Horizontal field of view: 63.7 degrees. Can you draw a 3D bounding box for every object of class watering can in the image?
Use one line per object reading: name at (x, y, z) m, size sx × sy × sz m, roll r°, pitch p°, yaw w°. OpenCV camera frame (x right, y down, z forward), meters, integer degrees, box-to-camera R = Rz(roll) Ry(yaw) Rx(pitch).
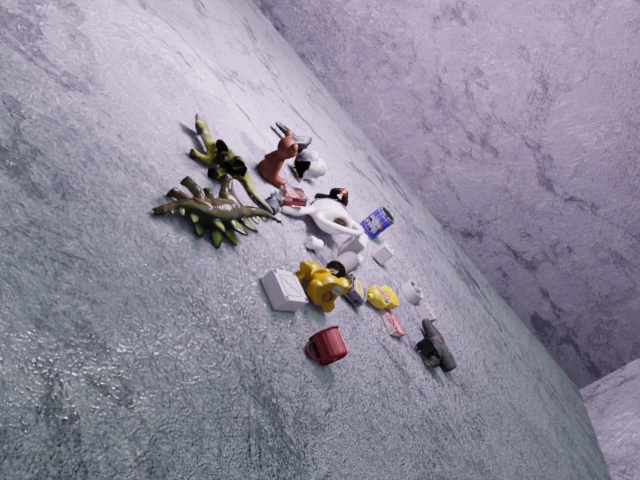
watering can at (0.006, -0.100, 1.983) m, size 0.346 × 0.103 × 0.228 m, roll 19°, pitch 18°, yaw -16°

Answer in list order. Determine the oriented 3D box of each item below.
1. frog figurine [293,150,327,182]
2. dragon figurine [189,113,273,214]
frog figurine at (-0.036, -0.326, 2.231) m, size 0.124 × 0.135 × 0.161 m, roll 29°, pitch 32°, yaw 29°
dragon figurine at (-0.288, -0.255, 1.715) m, size 0.121 × 0.408 × 0.246 m, roll -40°, pitch 8°, yaw 14°
